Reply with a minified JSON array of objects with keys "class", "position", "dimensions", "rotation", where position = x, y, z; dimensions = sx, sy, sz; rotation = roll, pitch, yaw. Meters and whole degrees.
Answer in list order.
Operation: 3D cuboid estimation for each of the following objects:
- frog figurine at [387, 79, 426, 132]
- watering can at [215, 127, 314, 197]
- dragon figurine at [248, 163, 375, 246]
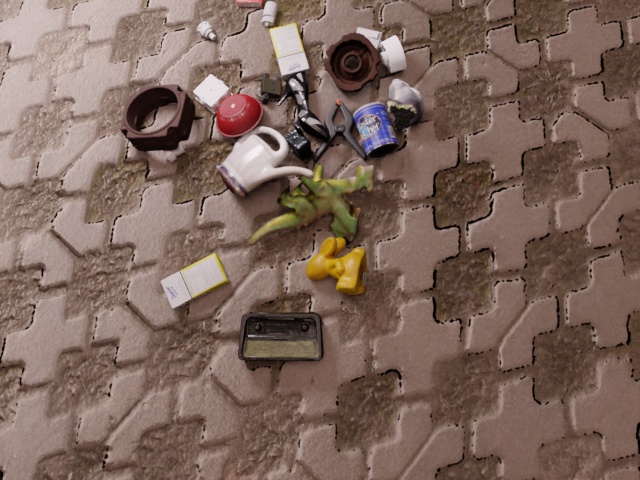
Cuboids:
[{"class":"frog figurine","position":[0.268,-0.430,1.578],"dimensions":[0.135,0.121,0.163],"rotation":[42,47,-29]},{"class":"watering can","position":[-0.174,-0.212,1.499],"dimensions":[0.224,0.102,0.353],"rotation":[-43,48,-1]},{"class":"dragon figurine","position":[0.005,-0.076,1.505],"dimensions":[0.243,0.122,0.410],"rotation":[40,89,3]}]
